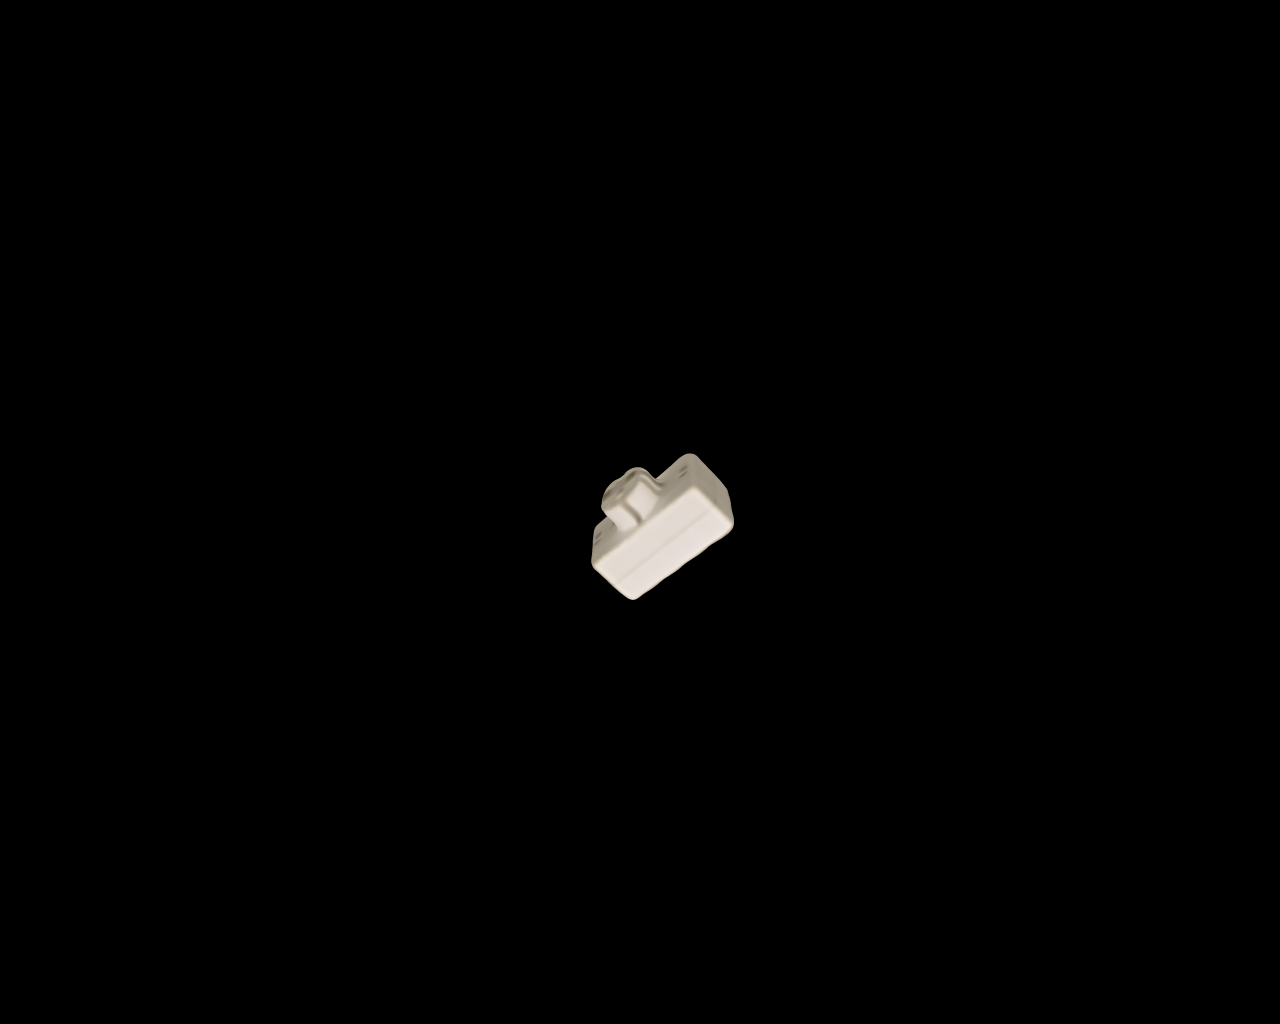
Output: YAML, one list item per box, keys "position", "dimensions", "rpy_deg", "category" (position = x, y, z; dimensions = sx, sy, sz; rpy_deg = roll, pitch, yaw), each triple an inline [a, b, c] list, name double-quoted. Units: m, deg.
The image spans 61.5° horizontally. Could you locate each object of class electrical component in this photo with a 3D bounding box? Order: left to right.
- position: [0.001, -0.003, 0.650]
  dimensions: [0.083, 0.075, 0.047]
  rpy_deg: [-38, 22, 18]
  category: "electrical component"
